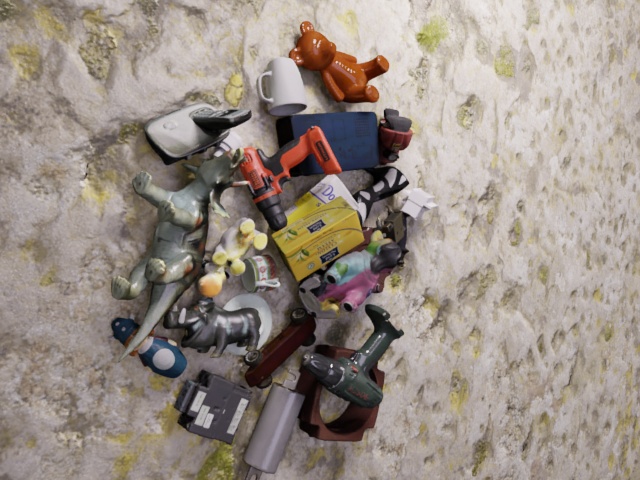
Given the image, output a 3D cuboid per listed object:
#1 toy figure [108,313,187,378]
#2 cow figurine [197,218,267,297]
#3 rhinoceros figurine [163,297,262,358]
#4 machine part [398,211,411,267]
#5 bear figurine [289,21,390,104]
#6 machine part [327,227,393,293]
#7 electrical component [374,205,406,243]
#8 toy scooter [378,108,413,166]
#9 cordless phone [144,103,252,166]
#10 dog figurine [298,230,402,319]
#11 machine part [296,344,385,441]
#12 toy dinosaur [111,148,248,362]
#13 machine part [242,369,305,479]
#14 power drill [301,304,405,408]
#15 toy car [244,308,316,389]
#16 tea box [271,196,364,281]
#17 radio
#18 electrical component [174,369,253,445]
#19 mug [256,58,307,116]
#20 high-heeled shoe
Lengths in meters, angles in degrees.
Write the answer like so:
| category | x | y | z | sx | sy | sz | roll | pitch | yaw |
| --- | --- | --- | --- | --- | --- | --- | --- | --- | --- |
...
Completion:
| category | x | y | z | sx | sy | sz | roll | pitch | yaw |
| --- | --- | --- | --- | --- | --- | --- | --- | --- | --- |
| toy figure | -0.309 | 0.192 | 0.971 | 0.154 | 0.058 | 0.064 | 45 | 45 | -27 |
| cow figurine | -0.183 | 0.031 | 1.046 | 0.068 | 0.098 | 0.167 | 43 | 83 | -25 |
| rhinoceros figurine | -0.201 | 0.165 | 1.026 | 0.190 | 0.073 | 0.112 | 5 | 89 | -28 |
| machine part | 0.192 | -0.004 | 1.354 | 0.084 | 0.039 | 0.138 | 9 | 88 | -33 |
| bear figurine | 0.039 | -0.387 | 1.170 | 0.195 | 0.132 | 0.120 | 36 | 67 | -39 |
| machine part | 0.095 | 0.052 | 1.272 | 0.179 | 0.056 | 0.179 | -1 | 91 | -36 |
| electrical component | 0.169 | -0.036 | 1.282 | 0.102 | 0.045 | 0.078 | -47 | 132 | -46 |
| toy scooter | 0.167 | -0.231 | 1.268 | 0.075 | 0.184 | 0.135 | 9 | 111 | -5 |
| cordless phone | -0.211 | -0.192 | 0.951 | 0.146 | 0.184 | 0.088 | -32 | 115 | -32 |
| dog figurine | 0.076 | 0.068 | 1.166 | 0.219 | 0.192 | 0.108 | -38 | 100 | -41 |
| machine part | 0.043 | 0.347 | 1.225 | 0.201 | 0.087 | 0.201 | 17 | 83 | -36 |
| toy dinosaur | -0.255 | 0.011 | 0.968 | 0.192 | 0.131 | 0.404 | 11 | 99 | -61 |
| machine part | -0.095 | 0.390 | 1.124 | 0.079 | 0.079 | 0.243 | 31 | 74 | -34 |
| power drill | 0.083 | 0.241 | 1.150 | 0.231 | 0.086 | 0.207 | 48 | 61 | -29 |
| toy car | -0.086 | 0.228 | 1.143 | 0.202 | 0.053 | 0.089 | -40 | 134 | -28 |
| tea box | -0.002 | -0.003 | 1.098 | 0.170 | 0.068 | 0.098 | -32 | 137 | -9 |
| radio | 0.023 | -0.213 | 1.189 | 0.229 | 0.073 | 0.131 | -11 | 99 | -31 |
| electrical component | -0.212 | 0.322 | 1.048 | 0.134 | 0.058 | 0.115 | 35 | 69 | -32 |
| mug | -0.085 | -0.319 | 1.112 | 0.109 | 0.081 | 0.107 | -5 | 83 | -33 |
| high-heeled shoe | 0.136 | -0.080 | 1.261 | 0.145 | 0.086 | 0.249 | 23 | 58 | -16 |
